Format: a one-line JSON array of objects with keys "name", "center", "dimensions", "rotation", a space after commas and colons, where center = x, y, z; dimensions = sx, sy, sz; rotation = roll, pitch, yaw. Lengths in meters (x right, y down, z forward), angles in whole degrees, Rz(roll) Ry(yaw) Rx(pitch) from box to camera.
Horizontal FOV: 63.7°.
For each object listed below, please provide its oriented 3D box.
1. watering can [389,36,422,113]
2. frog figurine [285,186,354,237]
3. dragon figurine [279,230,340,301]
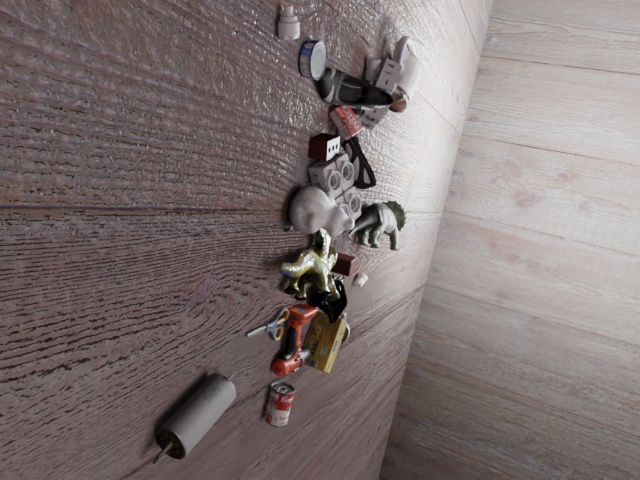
[{"name": "watering can", "center": [0.285, -0.527, 1.739], "dimensions": [0.226, 0.104, 0.343], "rotation": [-69, 158, -11]}, {"name": "frog figurine", "center": [0.004, -0.064, 1.273], "dimensions": [0.140, 0.160, 0.120], "rotation": [-44, 142, -52]}, {"name": "dragon figurine", "center": [-0.020, 0.034, 1.406], "dimensions": [0.404, 0.122, 0.247], "rotation": [56, 35, -64]}]
